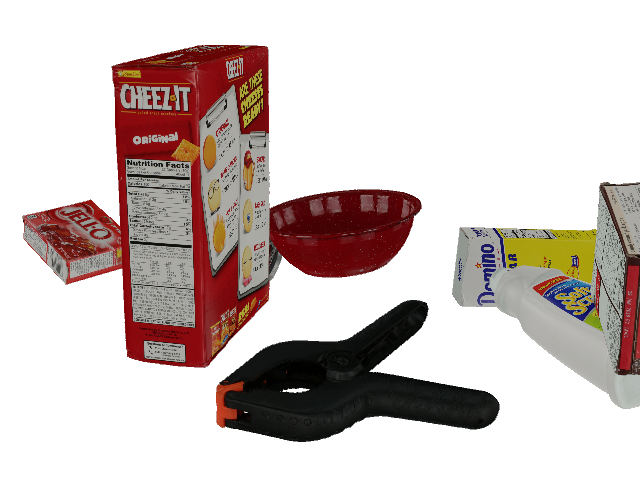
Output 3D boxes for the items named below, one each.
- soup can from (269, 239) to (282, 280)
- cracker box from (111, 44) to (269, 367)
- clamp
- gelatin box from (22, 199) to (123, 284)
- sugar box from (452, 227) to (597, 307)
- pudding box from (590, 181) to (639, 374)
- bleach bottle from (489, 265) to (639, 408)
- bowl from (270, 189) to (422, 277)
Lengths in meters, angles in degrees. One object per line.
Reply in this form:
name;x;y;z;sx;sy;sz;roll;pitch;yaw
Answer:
soup can;-0.103;0.006;1.252;0.102;0.068;0.068;13;4;20
cracker box;-0.092;-0.033;0.803;0.072;0.214;0.164;3;15;14
clamp;0.016;0.082;0.681;0.171;0.039;0.120;-2;26;-11
gelatin box;-0.225;-0.001;0.994;0.073;0.030;0.089;-17;40;-36
sugar box;0.254;0.034;1.302;0.176;0.093;0.048;-1;21;-9
pudding box;0.209;0.023;0.710;0.039;0.090;0.113;0;28;4
bleach bottle;0.242;0.077;1.039;0.102;0.068;0.251;-15;22;-23
bowl;0.022;-0.004;1.048;0.162;0.055;0.162;-7;16;2
